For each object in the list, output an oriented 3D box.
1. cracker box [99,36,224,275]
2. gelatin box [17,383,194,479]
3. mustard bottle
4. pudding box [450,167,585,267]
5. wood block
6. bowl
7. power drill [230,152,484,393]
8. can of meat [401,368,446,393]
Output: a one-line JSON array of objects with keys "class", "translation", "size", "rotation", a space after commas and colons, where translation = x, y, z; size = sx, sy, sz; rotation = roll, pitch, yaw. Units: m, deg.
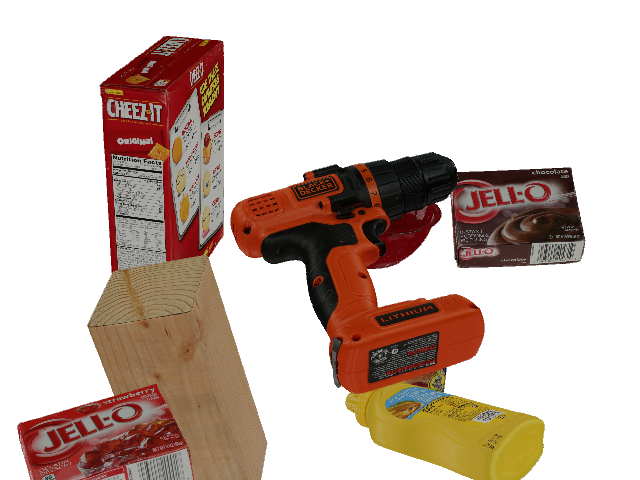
[{"class": "cracker box", "translation": [-0.146, -0.068, 1.012], "size": [0.072, 0.214, 0.164], "rotation": [7, 27, 10]}, {"class": "gelatin box", "translation": [-0.128, 0.124, 0.629], "size": [0.089, 0.030, 0.073], "rotation": [-14, 27, -18]}, {"class": "mustard bottle", "translation": [0.103, 0.172, 0.995], "size": [0.192, 0.058, 0.096], "rotation": [11, 18, 38]}, {"class": "pudding box", "translation": [0.176, -0.021, 0.967], "size": [0.113, 0.090, 0.039], "rotation": [-1, -39, 3]}, {"class": "wood block", "translation": [-0.117, 0.129, 0.922], "size": [0.090, 0.206, 0.090], "rotation": [-9, 28, 10]}, {"class": "bowl", "translation": [0.044, -0.012, 1.120], "size": [0.162, 0.055, 0.162], "rotation": [4, 21, -2]}, {"class": "power drill", "translation": [0.045, 0.014, 0.776], "size": [0.184, 0.057, 0.188], "rotation": [-17, 44, -12]}, {"class": "can of meat", "translation": [0.108, 0.155, 1.317], "size": [0.102, 0.084, 0.057], "rotation": [-8, 27, -23]}]
